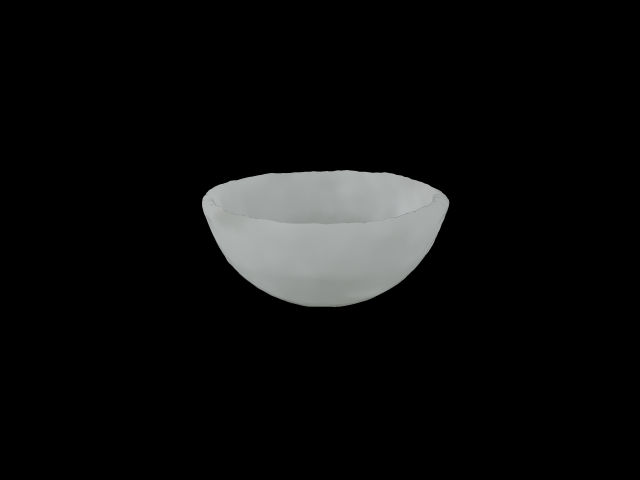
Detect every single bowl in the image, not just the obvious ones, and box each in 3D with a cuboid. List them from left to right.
[{"bbox_3d":[0.004,0.001,0.400,0.167,0.075,0.167,0,18,0],"label":"bowl"}]
